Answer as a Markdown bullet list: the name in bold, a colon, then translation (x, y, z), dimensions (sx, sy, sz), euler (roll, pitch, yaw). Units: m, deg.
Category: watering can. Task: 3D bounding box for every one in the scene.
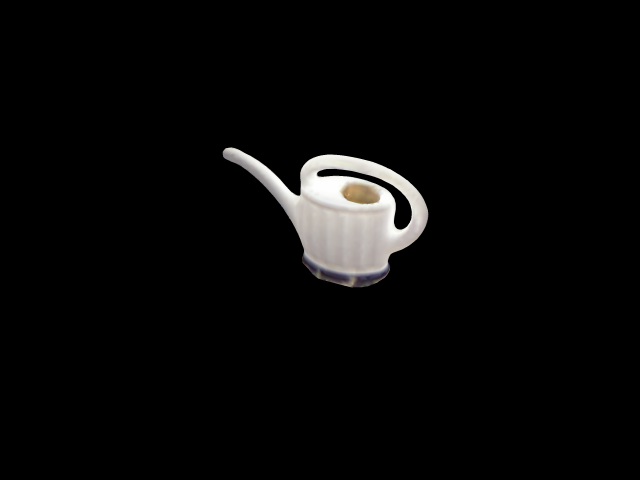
- **watering can**: translation (0.003, -0.043, 0.850), dimensions (0.348, 0.219, 0.106), euler (13, 35, 19)
